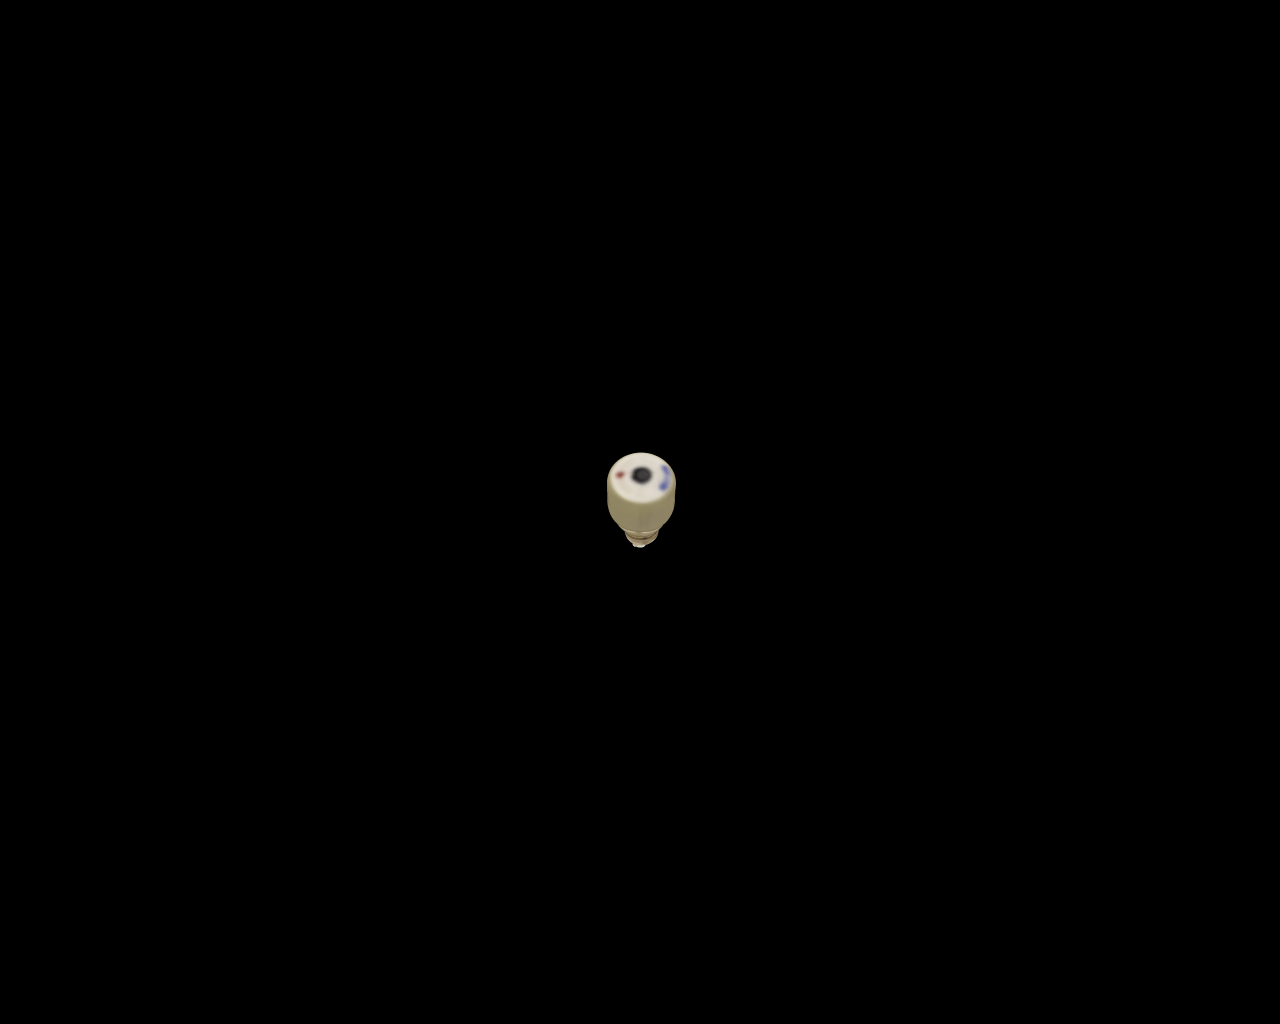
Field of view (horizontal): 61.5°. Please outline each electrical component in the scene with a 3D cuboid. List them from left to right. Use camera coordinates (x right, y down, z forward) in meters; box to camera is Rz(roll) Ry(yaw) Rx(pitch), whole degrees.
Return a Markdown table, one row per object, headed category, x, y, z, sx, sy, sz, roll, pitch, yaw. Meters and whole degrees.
| category | x | y | z | sx | sy | sz | roll | pitch | yaw |
| --- | --- | --- | --- | --- | --- | --- | --- | --- | --- |
| electrical component | 0.001 | -0.003 | 0.650 | 0.040 | 0.040 | 0.078 | 0 | -34 | 0 |
